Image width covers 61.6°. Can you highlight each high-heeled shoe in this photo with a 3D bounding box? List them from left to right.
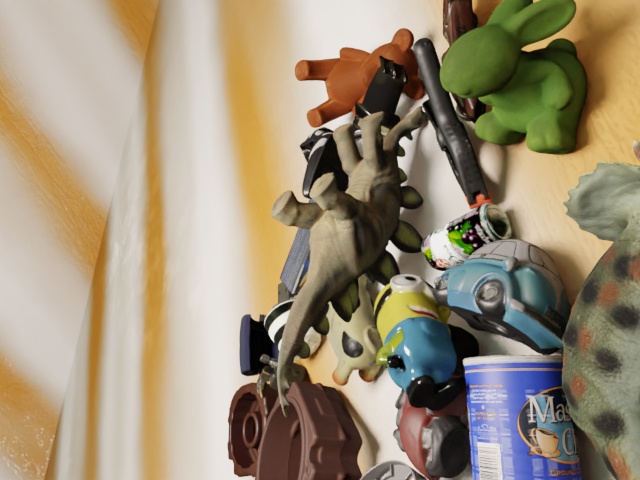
[{"bbox_3d":[-0.017,-0.127,0.894,0.145,0.249,0.086,-9,116,33],"label":"high-heeled shoe"}]

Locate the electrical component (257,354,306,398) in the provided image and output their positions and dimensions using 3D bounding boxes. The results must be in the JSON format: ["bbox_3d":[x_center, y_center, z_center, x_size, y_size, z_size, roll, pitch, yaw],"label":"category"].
[{"bbox_3d":[-0.062,0.244,0.923,0.078,0.102,0.045,-92,28,-69],"label":"electrical component"}]

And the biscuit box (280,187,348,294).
[{"bbox_3d":[-0.002,-0.003,0.935,0.063,0.059,0.202,44,117,54],"label":"biscuit box"}]

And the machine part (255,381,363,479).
[{"bbox_3d":[-0.026,0.334,0.810,0.201,0.087,0.201,-129,56,-64],"label":"machine part"}]

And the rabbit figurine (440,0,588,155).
[{"bbox_3d":[0.211,-0.180,0.575,0.121,0.170,0.159,45,118,51],"label":"rabbit figurine"}]

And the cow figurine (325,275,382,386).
[{"bbox_3d":[0.046,0.103,0.811,0.127,0.085,0.195,-60,35,35],"label":"cow figurine"}]

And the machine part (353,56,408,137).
[{"bbox_3d":[0.095,-0.208,0.811,0.138,0.084,0.039,104,-170,-55],"label":"machine part"}]

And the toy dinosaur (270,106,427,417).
[{"bbox_3d":[0.041,-0.007,0.715,0.105,0.198,0.471,-4,45,56],"label":"toy dinosaur"}]

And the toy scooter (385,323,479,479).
[{"bbox_3d":[0.128,0.193,0.670,0.135,0.075,0.183,-4,74,55],"label":"toy scooter"}]

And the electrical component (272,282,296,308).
[{"bbox_3d":[-0.063,0.106,1.026,0.094,0.021,0.063,-31,55,49],"label":"electrical component"}]

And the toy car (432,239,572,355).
[{"bbox_3d":[0.207,0.052,0.588,0.103,0.109,0.162,-57,21,-8],"label":"toy car"}]

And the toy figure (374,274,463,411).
[{"bbox_3d":[0.105,0.112,0.618,0.089,0.082,0.180,-38,29,23],"label":"toy figure"}]

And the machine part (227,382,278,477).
[{"bbox_3d":[-0.116,0.351,1.000,0.179,0.056,0.179,-25,60,52],"label":"machine part"}]

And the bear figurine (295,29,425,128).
[{"bbox_3d":[0.065,-0.256,0.863,0.196,0.132,0.120,12,120,60],"label":"bear figurine"}]

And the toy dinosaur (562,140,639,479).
[{"bbox_3d":[0.274,0.091,0.458,0.192,0.131,0.404,-141,62,-67],"label":"toy dinosaur"}]

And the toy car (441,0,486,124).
[{"bbox_3d":[0.185,-0.248,0.702,0.053,0.089,0.202,-4,74,16],"label":"toy car"}]

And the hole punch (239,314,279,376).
[{"bbox_3d":[-0.122,0.203,1.029,0.116,0.092,0.142,-31,59,53],"label":"hole punch"}]
